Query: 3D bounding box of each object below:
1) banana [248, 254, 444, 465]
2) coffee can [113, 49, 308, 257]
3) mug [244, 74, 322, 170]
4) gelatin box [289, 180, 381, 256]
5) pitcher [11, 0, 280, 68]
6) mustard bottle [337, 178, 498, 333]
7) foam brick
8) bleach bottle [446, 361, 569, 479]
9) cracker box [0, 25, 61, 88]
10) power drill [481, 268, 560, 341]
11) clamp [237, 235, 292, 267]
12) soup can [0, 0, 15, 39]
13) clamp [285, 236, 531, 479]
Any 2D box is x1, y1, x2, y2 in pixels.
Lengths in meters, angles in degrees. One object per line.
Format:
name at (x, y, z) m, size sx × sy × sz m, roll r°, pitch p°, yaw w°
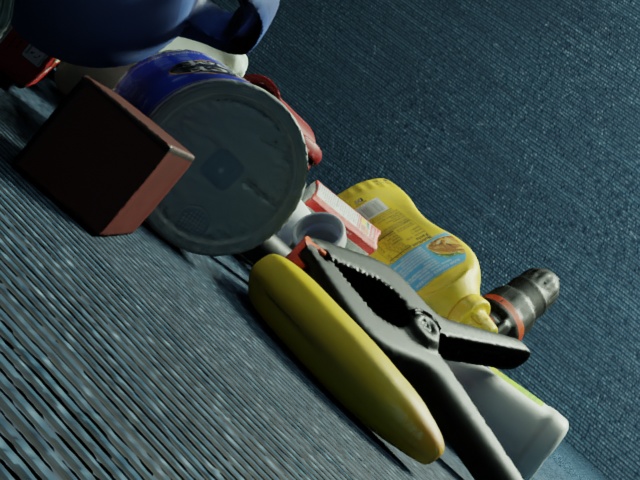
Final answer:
banana at (0.003, 0.054, 0.607) m, size 0.069 × 0.037 × 0.198 m, roll 38°, pitch 3°, yaw -37°
coffee can at (-0.075, -0.059, 0.665) m, size 0.102 × 0.103 × 0.140 m, roll 39°, pitch 2°, yaw -24°
mug at (-0.047, -0.094, 0.999) m, size 0.117 × 0.093 × 0.081 m, roll 14°, pitch -16°, yaw 37°
gelatin box at (-0.006, 0.001, 0.893) m, size 0.073 × 0.089 × 0.030 m, roll 38°, pitch 37°, yaw -18°
pitcher at (-0.099, -0.165, 0.542) m, size 0.243 × 0.149 × 0.145 m, roll -176°, pitch -108°, yaw -77°
mustard bottle at (0.081, 0.026, 0.926) m, size 0.192 × 0.096 × 0.058 m, roll 42°, pitch -29°, yaw 35°
foam brick at (-0.099, -0.038, 0.503) m, size 0.053 × 0.051 × 0.078 m, roll 40°, pitch 2°, yaw 1°
bleach bottle at (0.072, 0.088, 0.831) m, size 0.251 × 0.068 × 0.102 m, roll 39°, pitch 0°, yaw 13°
cracker box at (-0.257, -0.194, 0.714) m, size 0.213 × 0.072 × 0.164 m, roll 39°, pitch 1°, yaw -15°
power drill at (0.103, 0.046, 0.986) m, size 0.188 × 0.184 × 0.057 m, roll 34°, pitch -39°, yaw 33°
clamp at (-0.009, 0.034, 0.749) m, size 0.171 × 0.039 × 0.120 m, roll 37°, pitch 0°, yaw 8°
soup can at (-0.200, -0.136, 0.527) m, size 0.102 × 0.068 × 0.068 m, roll 43°, pitch 3°, yaw 41°
clamp at (0.063, 0.075, 0.697) m, size 0.209 × 0.036 × 0.164 m, roll 35°, pitch 29°, yaw -17°
